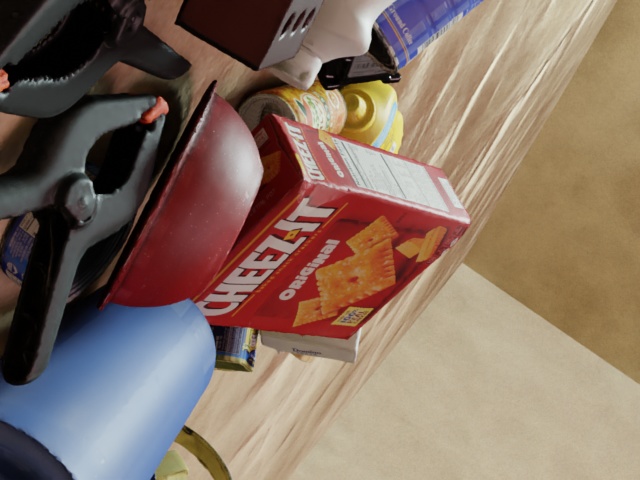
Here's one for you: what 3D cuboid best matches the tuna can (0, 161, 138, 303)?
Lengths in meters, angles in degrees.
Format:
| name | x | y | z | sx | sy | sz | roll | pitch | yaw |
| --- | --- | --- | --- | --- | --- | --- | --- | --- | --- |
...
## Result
| name | x | y | z | sx | sy | sz | roll | pitch | yaw |
| --- | --- | --- | --- | --- | --- | --- | --- | --- | --- |
| tuna can | -0.148 | -0.004 | 0.632 | 0.086 | 0.034 | 0.086 | -52 | 168 | -16 |

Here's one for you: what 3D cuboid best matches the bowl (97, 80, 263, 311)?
| name | x | y | z | sx | sy | sz | roll | pitch | yaw |
| --- | --- | --- | --- | --- | --- | --- | --- | --- | --- |
| bowl | -0.080 | -0.018 | 0.673 | 0.162 | 0.055 | 0.162 | -60 | -169 | 19 |

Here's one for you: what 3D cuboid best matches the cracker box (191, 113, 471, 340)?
| name | x | y | z | sx | sy | sz | roll | pitch | yaw |
| --- | --- | --- | --- | --- | --- | --- | --- | --- | --- |
| cracker box | -0.005 | 0.001 | 0.833 | 0.213 | 0.072 | 0.164 | 11 | 132 | -49 |

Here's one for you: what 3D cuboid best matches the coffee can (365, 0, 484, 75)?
| name | x | y | z | sx | sy | sz | roll | pitch | yaw |
| --- | --- | --- | --- | --- | --- | --- | --- | --- | --- |
| coffee can | 0.073 | -0.196 | 0.725 | 0.140 | 0.103 | 0.103 | -39 | 168 | -1 |

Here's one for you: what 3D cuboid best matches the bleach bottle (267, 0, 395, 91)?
| name | x | y | z | sx | sy | sz | roll | pitch | yaw |
| --- | --- | --- | --- | --- | --- | --- | --- | --- | --- |
| bleach bottle | 0.048 | -0.202 | 0.645 | 0.251 | 0.103 | 0.068 | -61 | 166 | -3 |

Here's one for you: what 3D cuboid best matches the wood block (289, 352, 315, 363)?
| name | x | y | z | sx | sy | sz | roll | pitch | yaw |
| --- | --- | --- | --- | --- | --- | --- | --- | --- | --- |
| wood block | 0.009 | 0.034 | 1.252 | 0.206 | 0.091 | 0.090 | -55 | 169 | -2 |

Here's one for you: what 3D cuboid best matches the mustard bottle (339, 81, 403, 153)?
| name | x | y | z | sx | sy | sz | roll | pitch | yaw |
| --- | --- | --- | --- | --- | --- | --- | --- | --- | --- |
| mustard bottle | 0.040 | -0.108 | 1.047 | 0.096 | 0.058 | 0.191 | -57 | 169 | -3 |

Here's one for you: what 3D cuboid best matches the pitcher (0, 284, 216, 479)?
| name | x | y | z | sx | sy | sz | roll | pitch | yaw |
| --- | --- | --- | --- | --- | --- | --- | --- | --- | --- |
| pitcher | -0.149 | 0.123 | 0.673 | 0.242 | 0.145 | 0.149 | -53 | 167 | -66 |

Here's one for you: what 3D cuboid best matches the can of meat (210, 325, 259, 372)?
| name | x | y | z | sx | sy | sz | roll | pitch | yaw |
| --- | --- | --- | --- | --- | --- | --- | --- | --- | --- |
| can of meat | -0.084 | 0.076 | 0.988 | 0.102 | 0.057 | 0.084 | 74 | 24 | -76 |

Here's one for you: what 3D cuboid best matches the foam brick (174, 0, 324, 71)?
| name | x | y | z | sx | sy | sz | roll | pitch | yaw |
| --- | --- | --- | --- | --- | --- | --- | --- | --- | --- |
| foam brick | -0.033 | -0.126 | 0.562 | 0.053 | 0.051 | 0.078 | -62 | 175 | 21 |

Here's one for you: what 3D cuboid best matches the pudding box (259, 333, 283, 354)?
| name | x | y | z | sx | sy | sz | roll | pitch | yaw |
| --- | --- | --- | --- | --- | --- | --- | --- | --- | --- |
| pudding box | -0.028 | 0.049 | 1.075 | 0.113 | 0.090 | 0.039 | -40 | 137 | -13 |

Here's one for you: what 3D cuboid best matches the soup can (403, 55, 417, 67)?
| name | x | y | z | sx | sy | sz | roll | pitch | yaw |
| --- | --- | --- | --- | --- | --- | --- | --- | --- | --- |
| soup can | 0.077 | -0.198 | 0.911 | 0.102 | 0.068 | 0.069 | -46 | 166 | -35 |

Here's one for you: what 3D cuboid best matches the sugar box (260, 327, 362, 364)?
| name | x | y | z | sx | sy | sz | roll | pitch | yaw |
| --- | --- | --- | --- | --- | --- | --- | --- | --- | --- |
| sugar box | 0.004 | 0.024 | 1.024 | 0.048 | 0.093 | 0.176 | 90 | 11 | -69 |

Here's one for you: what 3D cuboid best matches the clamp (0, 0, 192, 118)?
| name | x | y | z | sx | sy | sz | roll | pitch | yaw |
| --- | --- | --- | --- | --- | --- | --- | --- | --- | --- |
| clamp | -0.102 | -0.108 | 0.512 | 0.209 | 0.036 | 0.165 | -49 | 168 | -43 |

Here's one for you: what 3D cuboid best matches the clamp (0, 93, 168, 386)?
| name | x | y | z | sx | sy | sz | roll | pitch | yaw |
| --- | --- | --- | --- | --- | --- | --- | --- | --- | --- |
| clamp | -0.141 | -0.024 | 0.547 | 0.171 | 0.039 | 0.120 | -64 | 148 | -26 |
